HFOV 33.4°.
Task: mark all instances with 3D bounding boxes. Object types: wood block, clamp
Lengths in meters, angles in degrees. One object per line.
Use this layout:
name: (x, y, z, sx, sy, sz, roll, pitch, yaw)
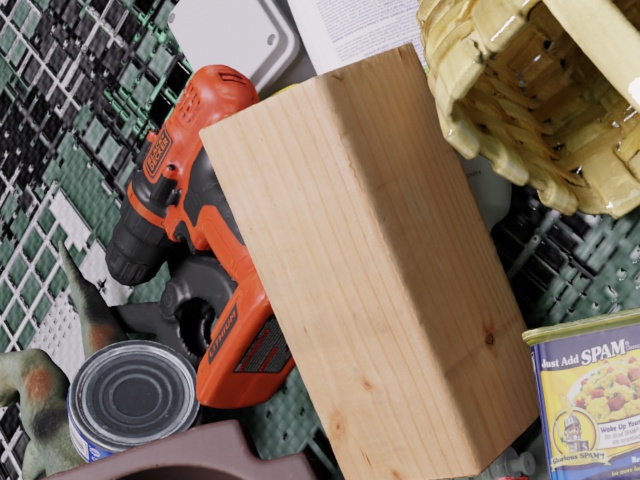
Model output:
wood block: (0.032, 0.014, 0.560, 0.090, 0.090, 0.206, -18, 97, 43)
clamp: (-0.102, 0.050, 0.771, 0.210, 0.036, 0.165, 49, 119, 36)

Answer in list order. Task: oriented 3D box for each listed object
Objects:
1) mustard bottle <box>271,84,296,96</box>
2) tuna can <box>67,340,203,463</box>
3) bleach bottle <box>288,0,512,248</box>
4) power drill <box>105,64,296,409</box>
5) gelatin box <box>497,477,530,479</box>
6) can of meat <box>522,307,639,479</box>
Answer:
mustard bottle: (-0.004, 0.001, 0.680, 0.096, 0.058, 0.192, -38, 57, 31)
tuna can: (-0.117, 0.106, 0.679, 0.086, 0.086, 0.034, 60, 155, 33)
bleach bottle: (0.045, -0.091, 0.643, 0.103, 0.068, 0.251, -22, 69, 14)
power drill: (-0.072, 0.011, 0.671, 0.185, 0.057, 0.188, -57, 46, 34)
gelatin box: (0.071, 0.162, 0.509, 0.089, 0.030, 0.073, -31, 64, 29)
can of meat: (0.156, 0.079, 0.521, 0.102, 0.057, 0.084, -17, 71, 39)
